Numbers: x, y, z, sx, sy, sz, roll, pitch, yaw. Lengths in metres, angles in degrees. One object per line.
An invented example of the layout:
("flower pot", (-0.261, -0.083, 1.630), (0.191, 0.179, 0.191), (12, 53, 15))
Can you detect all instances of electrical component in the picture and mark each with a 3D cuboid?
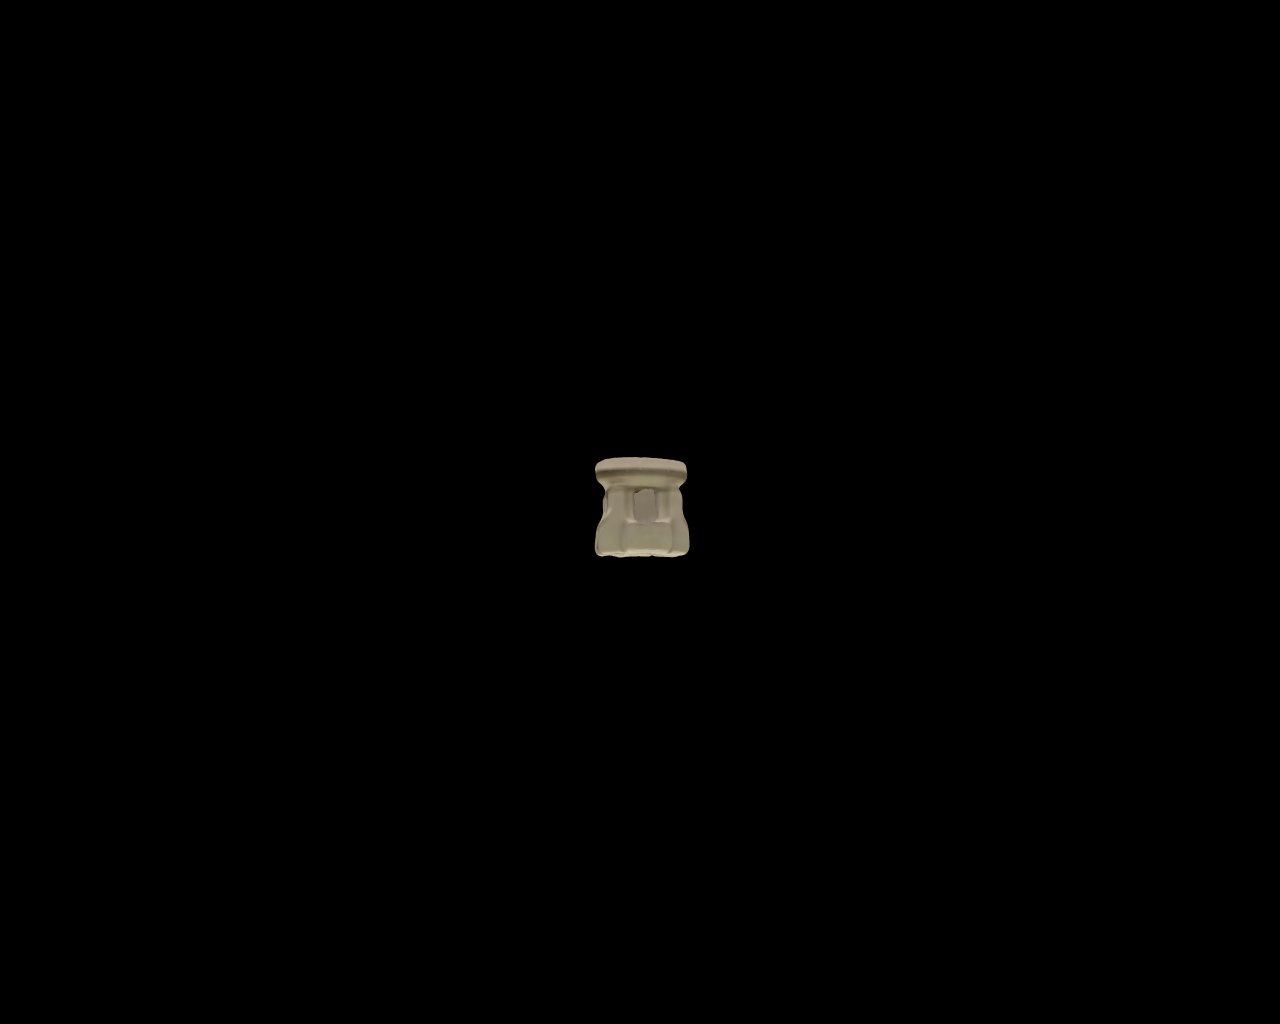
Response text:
("electrical component", (0.001, -0.003, 0.650), (0.058, 0.057, 0.078), (1, -4, -7))
